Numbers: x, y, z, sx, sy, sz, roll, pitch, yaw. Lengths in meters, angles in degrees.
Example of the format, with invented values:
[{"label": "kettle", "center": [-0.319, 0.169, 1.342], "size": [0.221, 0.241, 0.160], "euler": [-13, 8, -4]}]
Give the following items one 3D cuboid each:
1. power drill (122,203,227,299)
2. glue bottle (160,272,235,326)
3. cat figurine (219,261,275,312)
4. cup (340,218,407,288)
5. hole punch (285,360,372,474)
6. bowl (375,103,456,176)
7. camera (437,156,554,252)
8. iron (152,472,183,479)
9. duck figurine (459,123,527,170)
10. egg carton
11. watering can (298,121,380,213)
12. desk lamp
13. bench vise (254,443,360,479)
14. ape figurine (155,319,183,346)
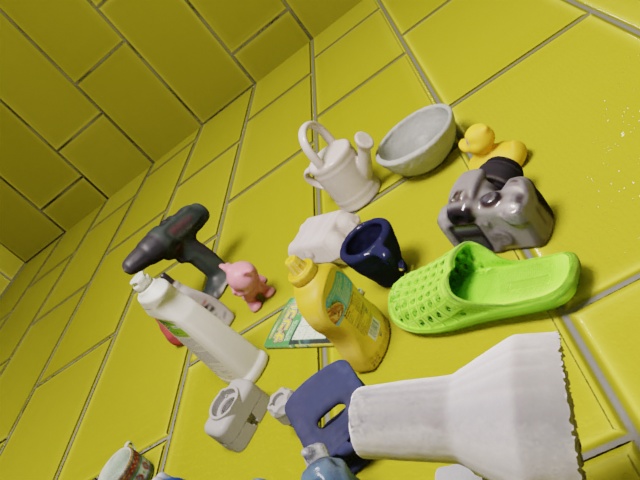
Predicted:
[{"label": "power drill", "center": [-0.291, 0.040, 1.254], "size": [0.075, 0.209, 0.230], "euler": [-12, 39, 45]}, {"label": "glue bottle", "center": [-0.244, 0.123, 1.105], "size": [0.037, 0.173, 0.078], "euler": [-10, 40, 46]}, {"label": "cat figurine", "center": [-0.150, 0.075, 1.112], "size": [0.067, 0.118, 0.127], "euler": [-46, 26, -8]}, {"label": "cup", "center": [0.096, 0.030, 0.870], "size": [0.092, 0.095, 0.117], "euler": [-44, 26, -5]}, {"label": "hole punch", "center": [0.025, 0.215, 0.691], "size": [0.108, 0.091, 0.101], "euler": [-40, 26, 3]}, {"label": "bowl", "center": [0.191, -0.175, 1.076], "size": [0.167, 0.075, 0.167], "euler": [-32, 28, 20]}, {"label": "camera", "center": [0.246, -0.062, 0.801], "size": [0.142, 0.101, 0.137], "euler": [-8, 42, 49]}, {"label": "iron", "center": [-0.147, 0.340, 0.677], "size": [0.119, 0.142, 0.257], "euler": [-48, 27, -13]}, {"label": "duck figurine", "center": [0.270, -0.149, 0.916], "size": [0.104, 0.086, 0.077], "euler": [-4, 45, 51]}, {"label": "egg carton", "center": [0.010, 0.004, 1.058], "size": [0.149, 0.069, 0.107], "euler": [-12, 39, 45]}, {"label": "watering can", "center": [0.033, -0.158, 1.131], "size": [0.172, 0.194, 0.101], "euler": [-32, 28, 20]}, {"label": "desk lamp", "center": [0.134, 0.177, 0.461], "size": [0.202, 0.214, 0.118], "euler": [-25, 31, 31]}, {"label": "bench vise", "center": [-0.009, 0.263, 0.517], "size": [0.121, 0.220, 0.206], "euler": [-46, 27, -9]}, {"label": "ape figurine", "center": [-0.311, 0.174, 1.211], "size": [0.077, 0.092, 0.076], "euler": [-15, 37, 42]}]
